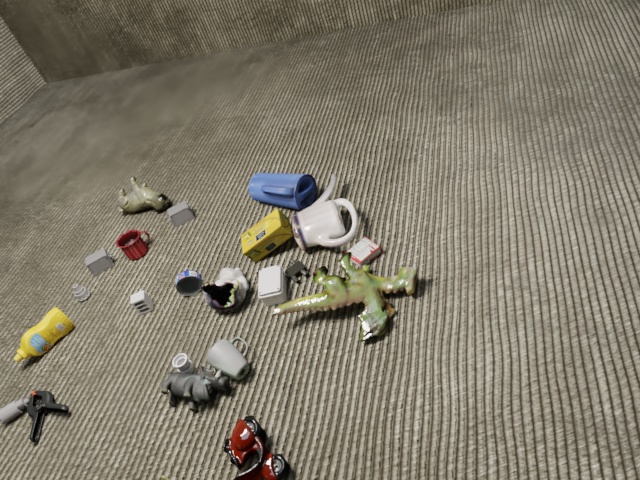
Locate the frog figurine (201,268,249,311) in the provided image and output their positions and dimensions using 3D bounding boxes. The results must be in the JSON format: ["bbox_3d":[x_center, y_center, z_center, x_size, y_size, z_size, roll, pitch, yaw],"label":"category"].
[{"bbox_3d":[-0.292,0.154,1.631,0.137,0.122,0.160,-27,5,5],"label":"frog figurine"}]

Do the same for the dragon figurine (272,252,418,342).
[{"bbox_3d":[0.093,0.176,1.442,0.412,0.119,0.247,-32,50,-11],"label":"dragon figurine"}]

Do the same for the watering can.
[{"bbox_3d":[0.005,-0.088,1.744,0.224,0.102,0.356,-19,42,2],"label":"watering can"}]
